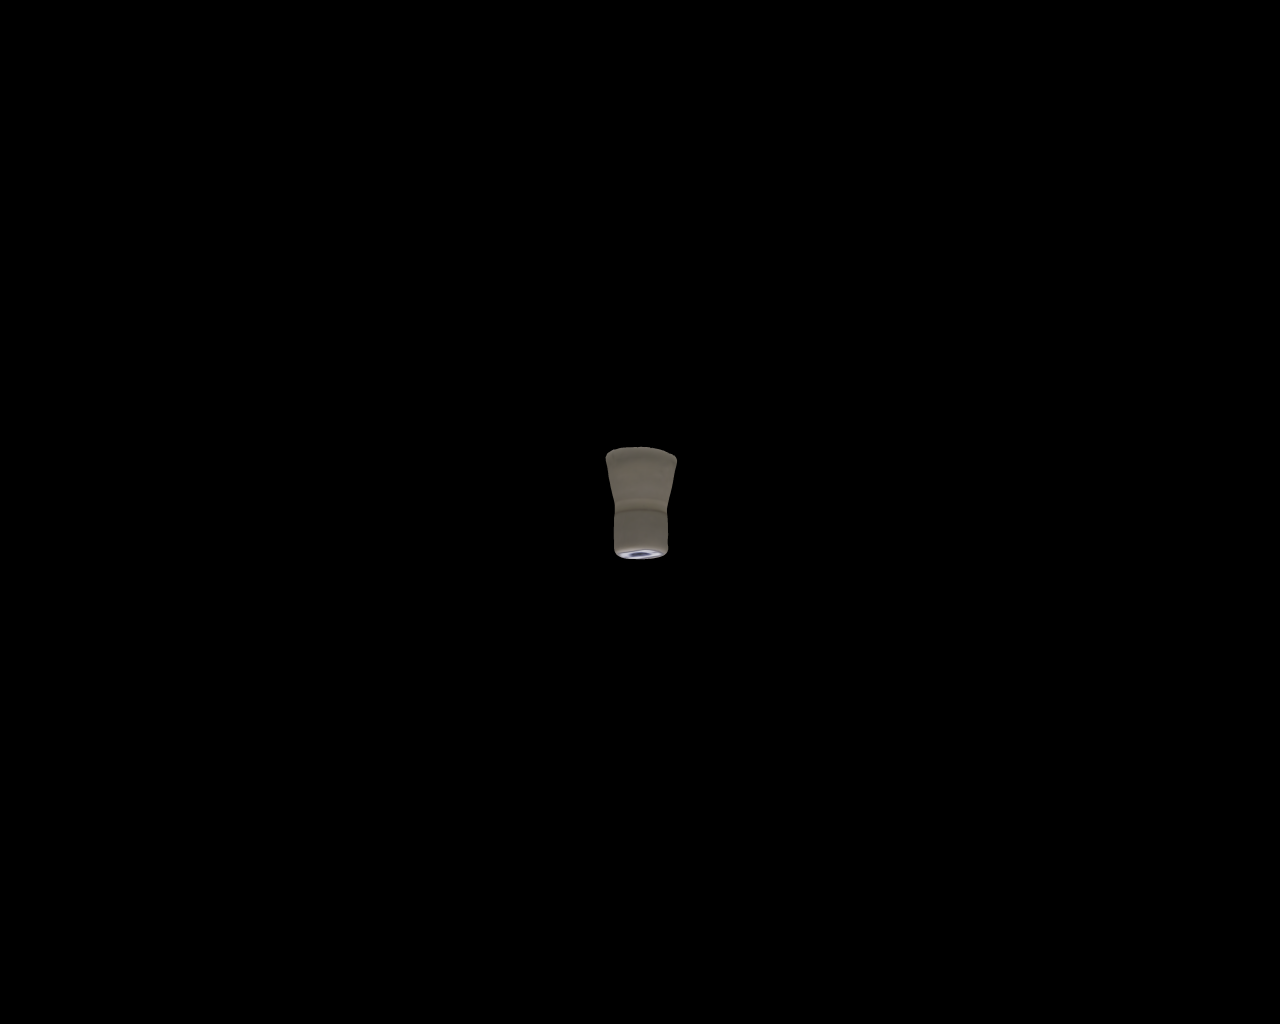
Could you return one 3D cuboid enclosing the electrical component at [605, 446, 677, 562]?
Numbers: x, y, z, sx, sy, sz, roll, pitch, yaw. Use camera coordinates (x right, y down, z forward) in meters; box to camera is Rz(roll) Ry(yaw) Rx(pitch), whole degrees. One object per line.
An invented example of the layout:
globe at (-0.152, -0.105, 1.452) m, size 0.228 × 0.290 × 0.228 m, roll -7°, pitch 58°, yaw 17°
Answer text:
electrical component at (0.001, -0.003, 0.650) m, size 0.044 × 0.065 × 0.044 m, roll 0°, pitch -15°, yaw 0°
